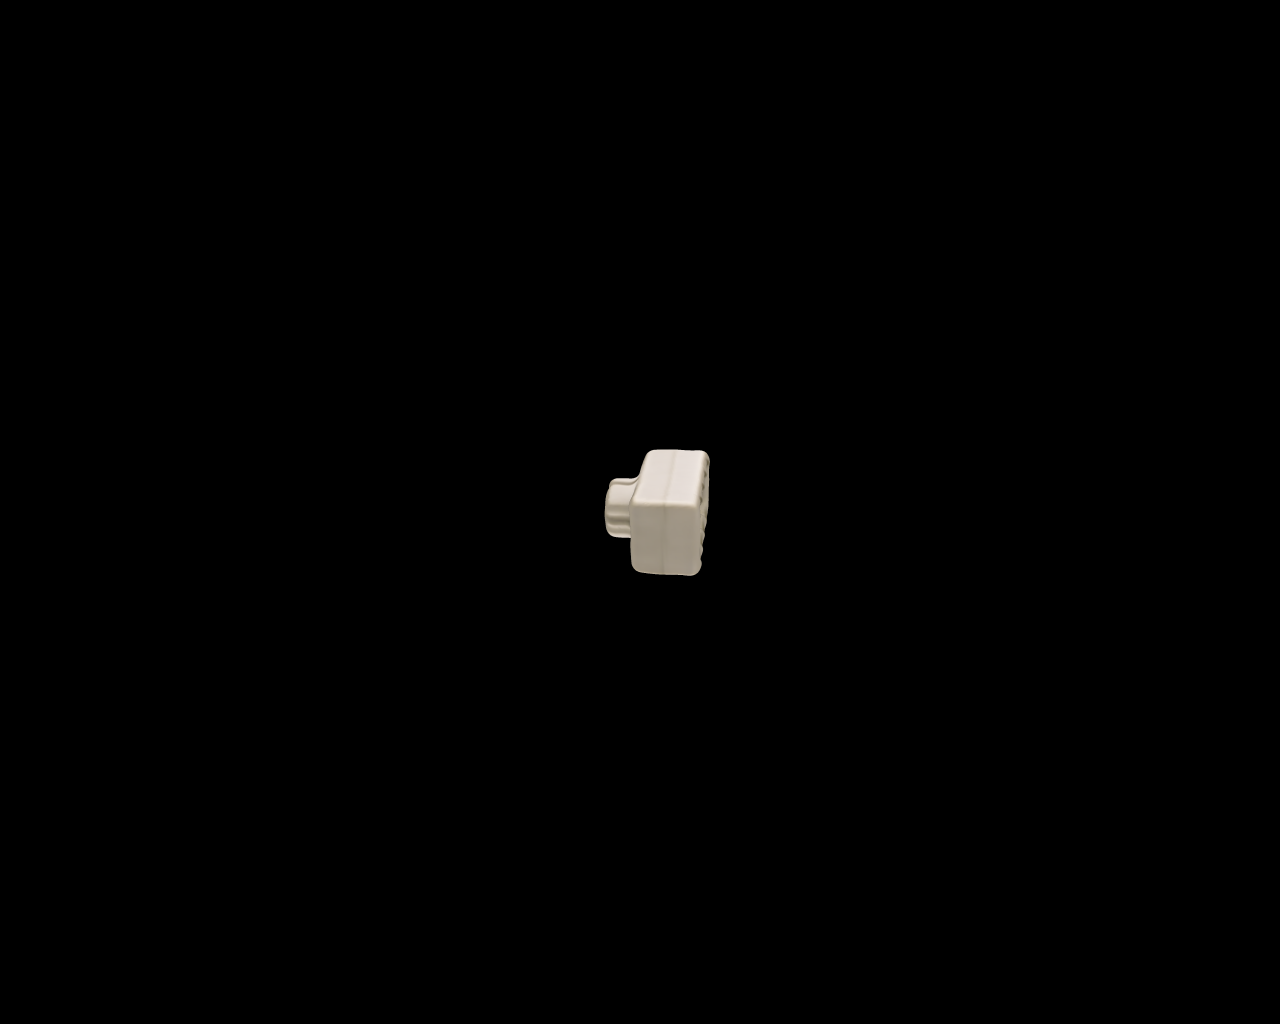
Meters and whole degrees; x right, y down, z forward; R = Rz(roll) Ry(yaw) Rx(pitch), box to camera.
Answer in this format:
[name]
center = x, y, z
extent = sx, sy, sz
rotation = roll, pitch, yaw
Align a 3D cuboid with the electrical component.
[electrical component]
center = 0.001, -0.003, 0.650
extent = 0.076, 0.047, 0.083
rotation = 3, 26, 7
